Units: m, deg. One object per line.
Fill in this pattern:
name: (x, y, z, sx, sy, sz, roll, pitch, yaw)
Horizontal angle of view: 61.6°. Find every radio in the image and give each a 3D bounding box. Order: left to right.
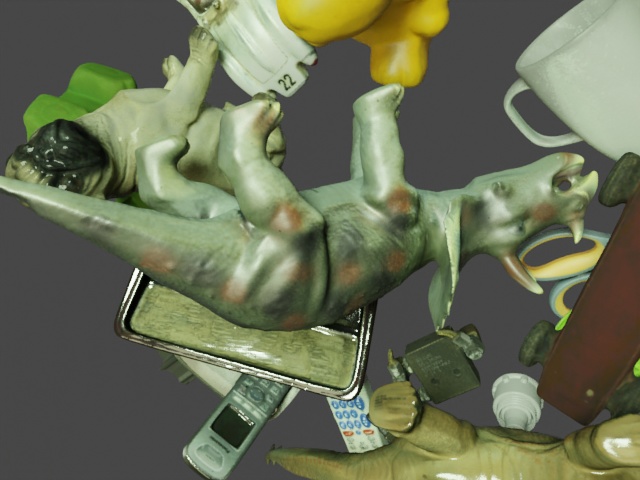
radio: (-0.059, 0.057, 0.506, 0.230, 0.073, 0.131, 14, 79, 6)

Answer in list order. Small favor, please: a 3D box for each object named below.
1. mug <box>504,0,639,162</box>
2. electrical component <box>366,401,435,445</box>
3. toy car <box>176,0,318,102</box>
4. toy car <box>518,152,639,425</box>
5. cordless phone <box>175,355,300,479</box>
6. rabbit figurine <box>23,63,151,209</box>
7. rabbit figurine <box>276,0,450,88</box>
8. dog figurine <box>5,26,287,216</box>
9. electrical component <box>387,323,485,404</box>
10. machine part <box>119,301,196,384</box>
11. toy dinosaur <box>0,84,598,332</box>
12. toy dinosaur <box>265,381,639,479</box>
mug: (0.194, -0.101, 0.378, 0.107, 0.081, 0.109, 45, 128, -10)
electrical component: (0.099, 0.200, 0.568, 0.094, 0.021, 0.063, 42, 94, -2)
toy car: (-0.081, -0.208, 0.457, 0.073, 0.056, 0.201, -35, 96, 31)
toy car: (0.213, 0.038, 0.372, 0.089, 0.053, 0.202, 30, 117, 32)
cordless phone: (-0.103, 0.144, 0.550, 0.146, 0.184, 0.088, 38, 126, 3)
rabbit figurine: (-0.194, -0.063, 0.539, 0.170, 0.121, 0.159, 26, 125, -7)
rabbit figurine: (0.039, -0.176, 0.354, 0.122, 0.173, 0.162, 44, 126, 4)
dog figurine: (-0.131, -0.056, 0.451, 0.172, 0.190, 0.121, 43, 155, -12)
electrical component: (0.113, 0.121, 0.522, 0.102, 0.045, 0.078, -23, 96, 18)
machine part: (-0.190, 0.115, 0.659, 0.084, 0.039, 0.139, -33, 99, 36)
toy dinosaur: (-0.004, 0.000, 0.392, 0.405, 0.131, 0.192, -14, 89, -17)
toy dinosaur: (0.113, 0.194, 0.431, 0.472, 0.105, 0.198, -2, 150, 32)
